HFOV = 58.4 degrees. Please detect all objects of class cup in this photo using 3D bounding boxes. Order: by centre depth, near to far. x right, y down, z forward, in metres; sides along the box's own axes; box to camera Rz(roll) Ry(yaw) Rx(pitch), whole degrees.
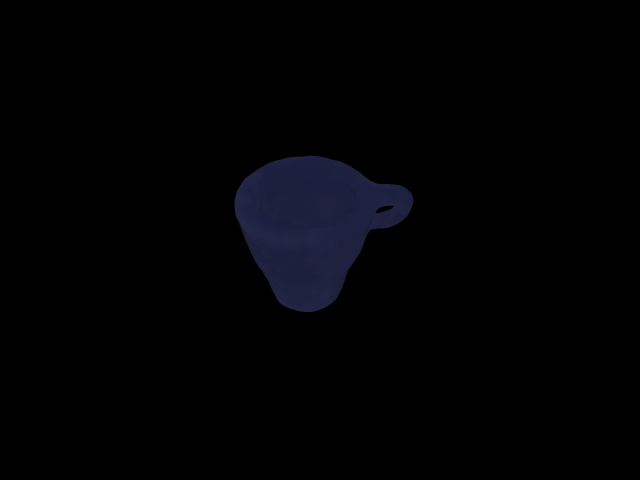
[{"bbox_3d":[0.004,0.001,0.400,0.118,0.095,0.091,-6,43,-6],"label":"cup"}]
